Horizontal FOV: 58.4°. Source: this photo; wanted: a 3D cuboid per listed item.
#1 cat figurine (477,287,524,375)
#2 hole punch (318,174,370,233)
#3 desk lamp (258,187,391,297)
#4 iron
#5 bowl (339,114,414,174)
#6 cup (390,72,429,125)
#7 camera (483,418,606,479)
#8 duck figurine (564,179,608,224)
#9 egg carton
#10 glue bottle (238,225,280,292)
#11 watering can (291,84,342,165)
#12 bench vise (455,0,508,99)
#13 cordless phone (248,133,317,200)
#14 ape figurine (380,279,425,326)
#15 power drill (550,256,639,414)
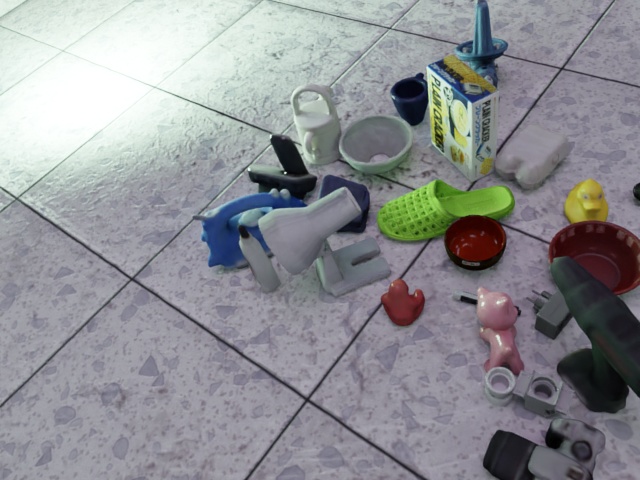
[{"bbox_3d":[0.294,0.141,0.935,0.067,0.118,0.127,-8,50,8],"label":"cat figurine"},{"bbox_3d":[0.051,-0.078,1.192,0.101,0.091,0.108,1,52,15],"label":"hole punch"},{"bbox_3d":[0.010,0.004,1.056,0.203,0.214,0.117,-22,50,-3],"label":"desk lamp"},{"bbox_3d":[-0.131,-0.046,1.180,0.258,0.142,0.118,-23,50,-4],"label":"iron"},{"bbox_3d":[0.129,-0.202,1.282,0.167,0.075,0.167,-7,51,9],"label":"bowl"},{"bbox_3d":[0.220,-0.328,1.347,0.091,0.095,0.118,14,57,24],"label":"cup"},{"bbox_3d":[0.311,0.308,0.807,0.136,0.101,0.143,21,60,28],"label":"camera"},{"bbox_3d":[0.505,-0.079,1.079,0.077,0.086,0.104,-3,51,13],"label":"duck figurine"},{"bbox_3d":[0.439,-0.174,1.183,0.107,0.069,0.150,32,65,33],"label":"egg carton"},{"bbox_3d":[-0.127,0.027,1.099,0.037,0.173,0.078,-35,52,-14],"label":"glue bottle"},{"bbox_3d":[-0.008,-0.278,1.300,0.101,0.194,0.172,-13,50,4],"label":"watering can"},{"bbox_3d":[0.384,-0.436,1.310,0.121,0.220,0.207,-18,50,0],"label":"bench vise"},{"bbox_3d":[-0.094,-0.170,1.241,0.147,0.185,0.094,11,56,22],"label":"cordless phone"},{"bbox_3d":[0.145,0.104,1.020,0.077,0.092,0.076,8,54,20],"label":"ape figurine"},{"bbox_3d":[0.408,0.157,0.834,0.075,0.209,0.229,-28,50,-8],"label":"power drill"}]
